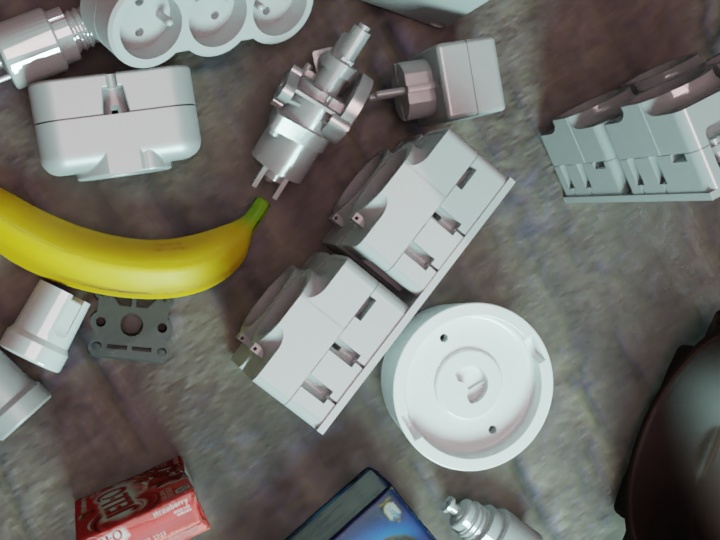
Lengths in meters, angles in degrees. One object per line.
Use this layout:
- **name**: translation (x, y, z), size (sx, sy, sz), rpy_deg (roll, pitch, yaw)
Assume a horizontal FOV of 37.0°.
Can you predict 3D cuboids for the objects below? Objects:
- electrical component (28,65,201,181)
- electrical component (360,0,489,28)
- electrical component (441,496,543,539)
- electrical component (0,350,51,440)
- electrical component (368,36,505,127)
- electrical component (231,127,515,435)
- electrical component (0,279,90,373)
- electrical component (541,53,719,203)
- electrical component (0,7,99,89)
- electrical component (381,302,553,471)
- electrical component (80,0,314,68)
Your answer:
- **electrical component**: translation (-0.147, -0.087, 0.653), size (0.095, 0.054, 0.059), rpy_deg (-9, 95, -13)
- **electrical component**: translation (0.029, -0.201, 0.663), size (0.109, 0.109, 0.056), rpy_deg (16, 87, -14)
- **electrical component**: translation (0.089, 0.180, 0.733), size (0.078, 0.040, 0.040), rpy_deg (37, 84, -13)
- **electrical component**: translation (-0.218, 0.073, 0.652), size (0.040, 0.040, 0.046), rpy_deg (-43, 97, -8)
- **electrical component**: translation (0.044, -0.117, 0.693), size (0.077, 0.066, 0.047), rpy_deg (-11, 96, -13)
- **electrical component**: translation (0.000, 0.000, 0.668), size (0.060, 0.105, 0.186), rpy_deg (39, 83, -13)
- **electrical component**: translation (-0.191, 0.034, 0.657), size (0.040, 0.040, 0.046), rpy_deg (29, 81, -14)
- **electrical component**: translation (0.200, -0.092, 0.671), size (0.105, 0.186, 0.060), rpy_deg (-27, 99, -11)
- **electrical component**: translation (-0.185, -0.139, 0.648), size (0.078, 0.040, 0.040), rpy_deg (-25, 99, -12)
- **electrical component**: translation (0.066, 0.073, 0.711), size (0.108, 0.060, 0.108), rpy_deg (-1, 93, -14)
- **electrical component**: translation (-0.105, -0.168, 0.654), size (0.138, 0.074, 0.052), rpy_deg (-19, 133, -32)
